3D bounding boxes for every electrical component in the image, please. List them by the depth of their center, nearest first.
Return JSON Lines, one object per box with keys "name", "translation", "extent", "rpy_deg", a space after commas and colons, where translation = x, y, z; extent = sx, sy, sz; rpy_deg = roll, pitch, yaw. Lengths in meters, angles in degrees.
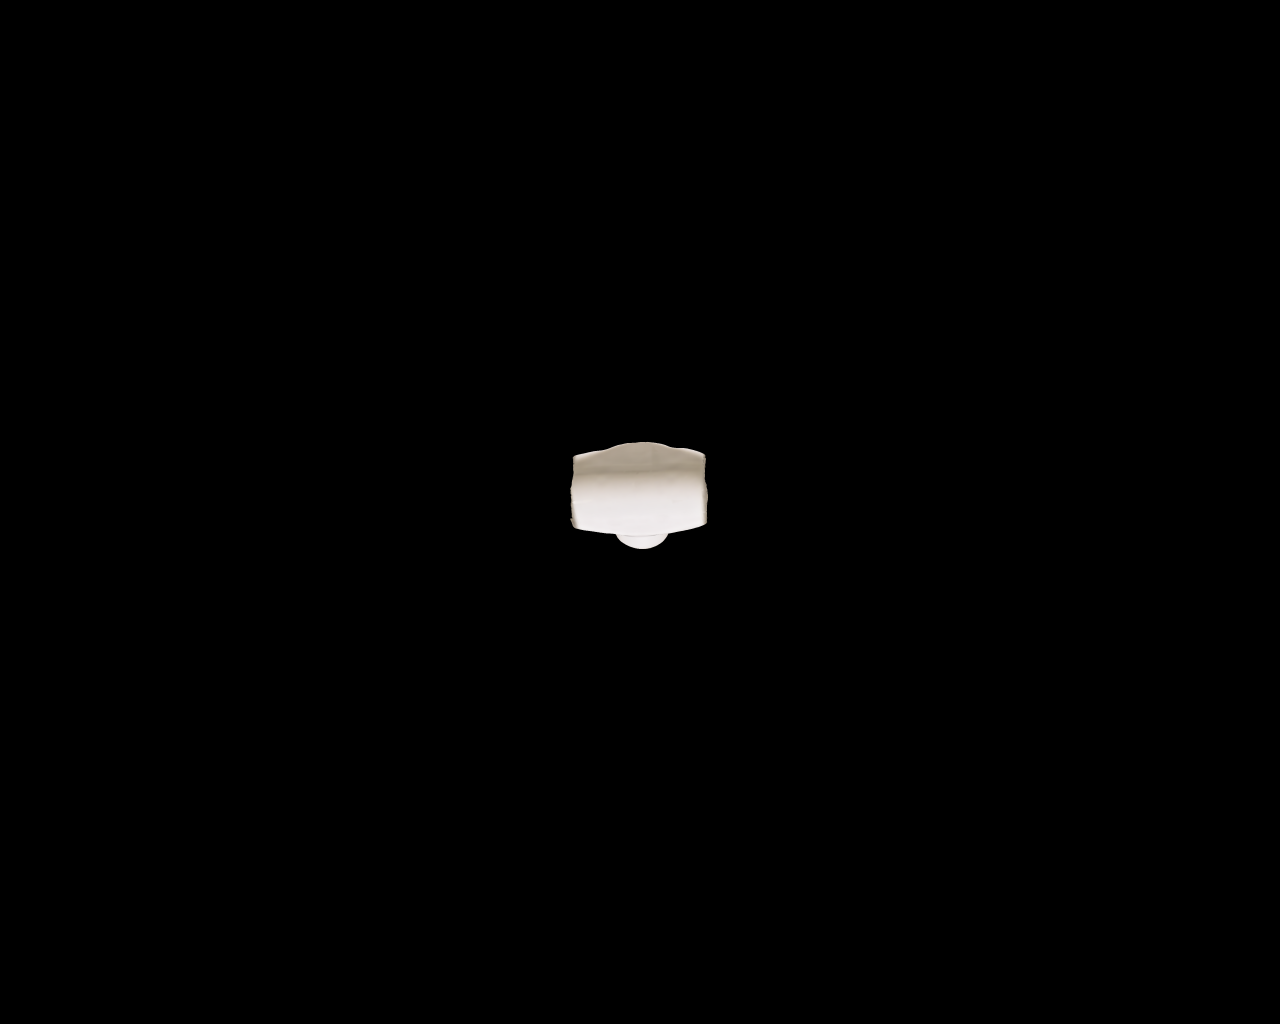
{"name": "electrical component", "translation": [0.001, -0.003, 0.650], "extent": [0.077, 0.044, 0.079], "rpy_deg": [-2, -35, 2]}
